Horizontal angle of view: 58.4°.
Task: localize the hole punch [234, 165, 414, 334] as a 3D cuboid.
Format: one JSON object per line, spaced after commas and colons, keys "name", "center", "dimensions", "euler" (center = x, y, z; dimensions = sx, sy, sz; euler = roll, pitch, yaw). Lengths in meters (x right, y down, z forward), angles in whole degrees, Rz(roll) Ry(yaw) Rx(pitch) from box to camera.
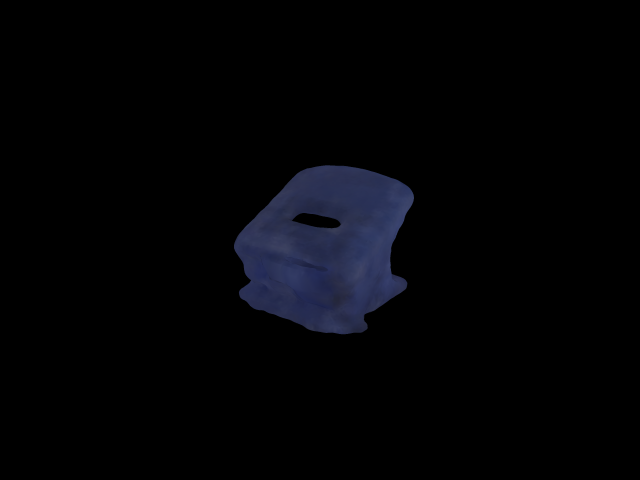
{"name": "hole punch", "center": [0.004, 0.001, 0.400], "dimensions": [0.108, 0.091, 0.101], "euler": [14, 24, 34]}
